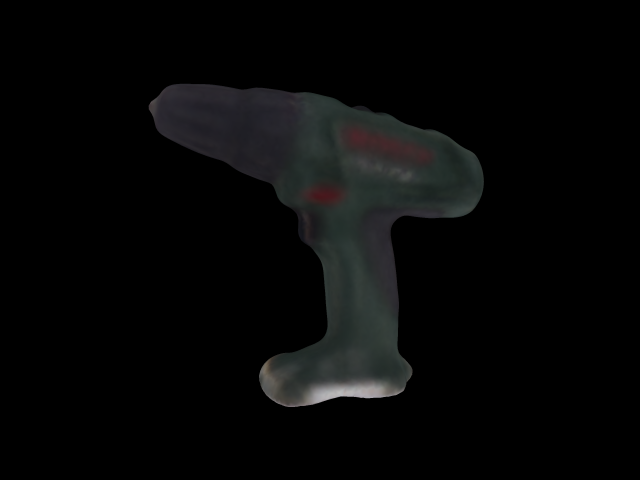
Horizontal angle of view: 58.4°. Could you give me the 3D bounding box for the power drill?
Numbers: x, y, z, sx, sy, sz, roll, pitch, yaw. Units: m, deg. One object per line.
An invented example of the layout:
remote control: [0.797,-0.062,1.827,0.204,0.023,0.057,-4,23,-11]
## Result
power drill: [0.004,0.001,0.400,0.230,0.208,0.075,-2,7,-18]
